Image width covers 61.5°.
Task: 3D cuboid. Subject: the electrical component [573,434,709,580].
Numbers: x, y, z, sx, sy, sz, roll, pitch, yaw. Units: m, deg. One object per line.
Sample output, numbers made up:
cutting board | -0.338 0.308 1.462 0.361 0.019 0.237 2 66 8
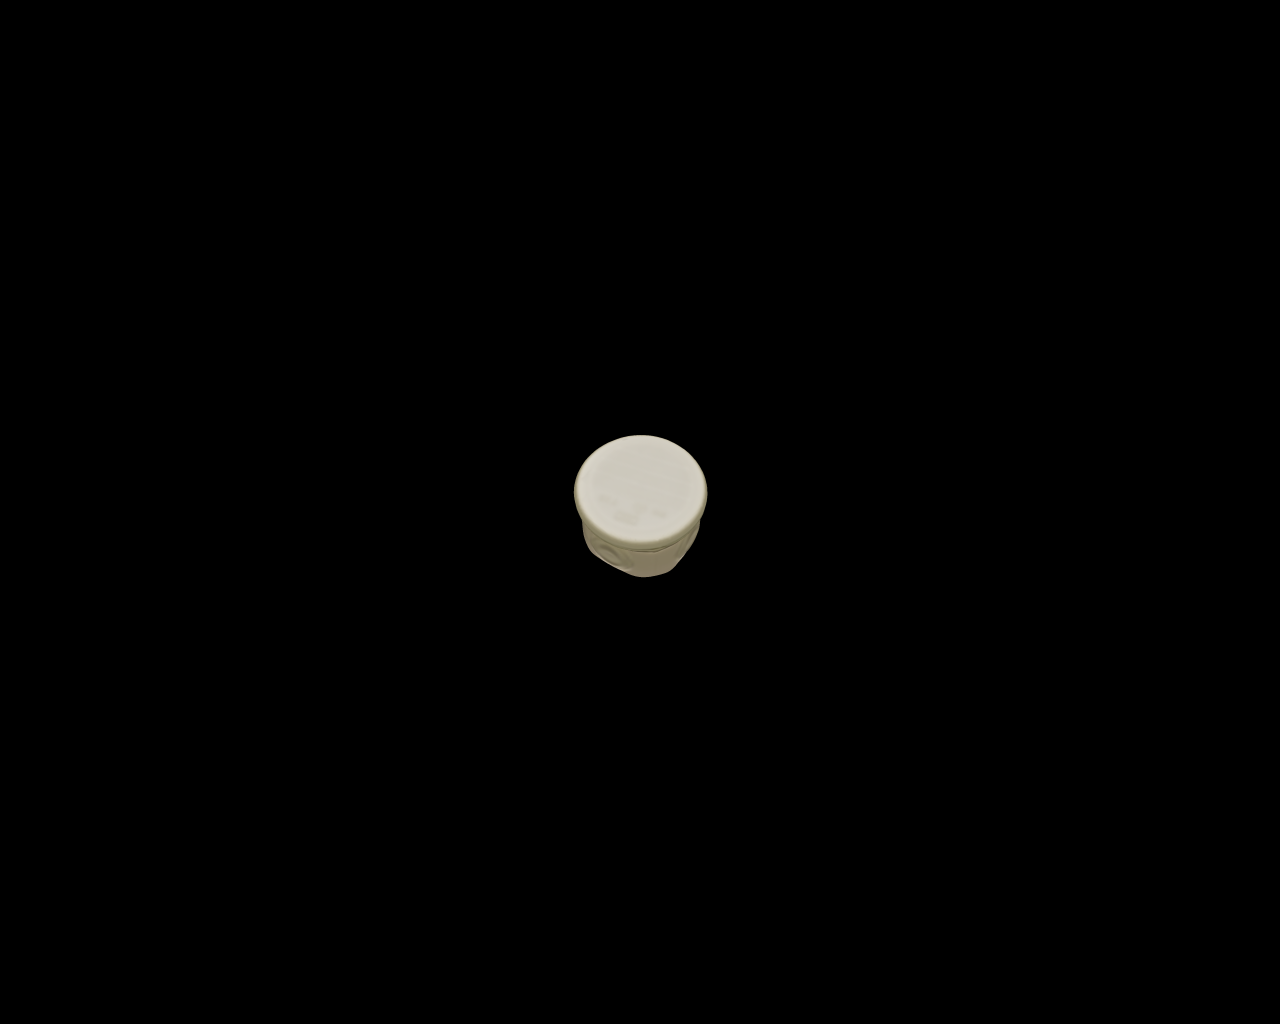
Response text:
electrical component | 0.001 -0.003 0.650 0.080 0.080 0.050 0 -32 0
